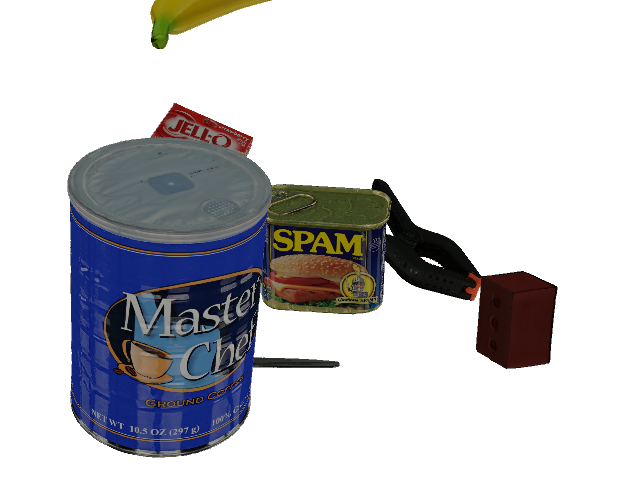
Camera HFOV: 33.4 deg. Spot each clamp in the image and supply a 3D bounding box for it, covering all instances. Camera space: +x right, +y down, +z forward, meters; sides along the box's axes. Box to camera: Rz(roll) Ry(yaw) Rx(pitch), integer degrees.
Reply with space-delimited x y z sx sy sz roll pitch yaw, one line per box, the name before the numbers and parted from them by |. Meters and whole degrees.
clamp | 0.092 0.008 1.258 0.210 0.036 0.164 38 42 26

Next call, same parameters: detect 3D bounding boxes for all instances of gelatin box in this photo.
gelatin box | -0.122 -0.089 1.052 0.089 0.073 0.030 25 -42 2

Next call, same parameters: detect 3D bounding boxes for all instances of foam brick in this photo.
foam brick | 0.182 0.074 0.998 0.051 0.078 0.053 -7 18 -26

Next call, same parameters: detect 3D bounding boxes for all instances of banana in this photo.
banana | -0.038 -0.174 0.732 0.197 0.070 0.037 -24 -34 -21

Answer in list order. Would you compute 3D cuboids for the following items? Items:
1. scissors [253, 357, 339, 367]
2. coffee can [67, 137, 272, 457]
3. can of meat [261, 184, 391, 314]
scissors | -0.088 0.125 1.042 0.202 0.016 0.096 6 17 9
coffee can | -0.083 0.029 0.573 0.102 0.140 0.103 5 30 -3
can of meat | 0.002 0.008 0.827 0.102 0.084 0.057 4 31 6
